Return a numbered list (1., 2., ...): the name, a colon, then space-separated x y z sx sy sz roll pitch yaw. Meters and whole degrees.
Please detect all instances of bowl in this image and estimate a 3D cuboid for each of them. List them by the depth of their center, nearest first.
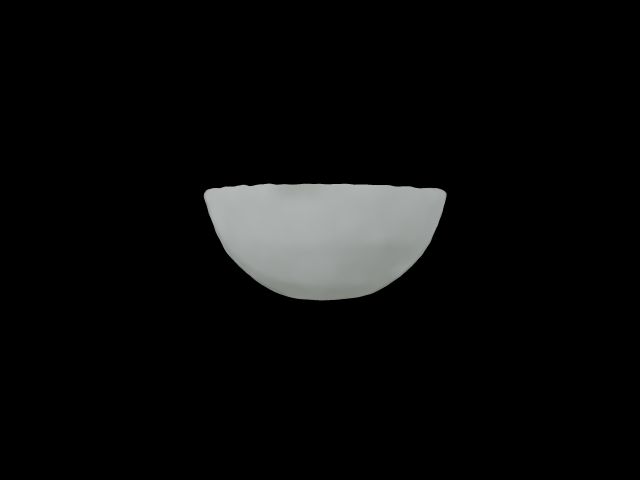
1. bowl: 0.004 0.001 0.400 0.167 0.075 0.167 0 2 0
